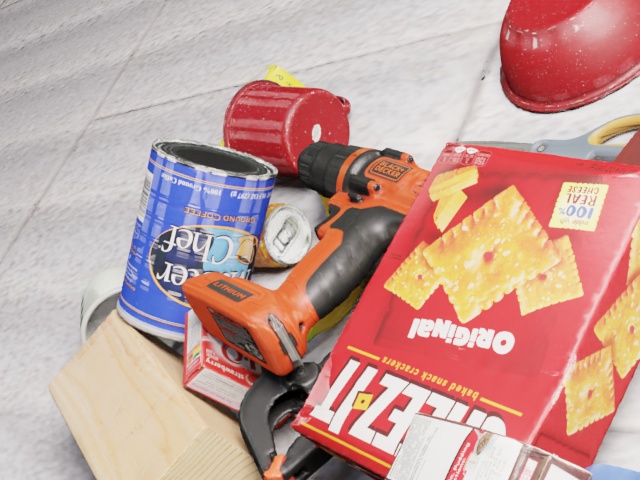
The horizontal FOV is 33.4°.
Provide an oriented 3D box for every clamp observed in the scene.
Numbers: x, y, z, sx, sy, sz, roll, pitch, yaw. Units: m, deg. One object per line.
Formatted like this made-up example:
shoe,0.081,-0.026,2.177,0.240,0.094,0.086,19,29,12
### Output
clamp,0.000,0.098,0.740,0.120,0.039,0.171,-7,47,13

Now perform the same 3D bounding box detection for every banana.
banana,0.013,-0.001,0.861,0.070,0.037,0.197,-13,43,24

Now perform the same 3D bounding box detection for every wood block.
wood block,-0.122,0.146,0.806,0.090,0.090,0.206,-49,34,-3

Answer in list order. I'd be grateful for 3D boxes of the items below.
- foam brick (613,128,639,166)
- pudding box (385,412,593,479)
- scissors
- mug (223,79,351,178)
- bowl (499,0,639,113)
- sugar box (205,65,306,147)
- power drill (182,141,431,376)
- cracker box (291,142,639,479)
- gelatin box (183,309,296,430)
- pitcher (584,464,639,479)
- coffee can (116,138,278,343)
foam brick,0.226,-0.034,0.658,0.053,0.051,0.078,-49,34,-10
pudding box,0.062,0.131,0.486,0.090,0.039,0.114,-63,16,-12
scissors,0.164,-0.049,0.772,0.202,0.016,0.096,-7,49,44
mug,-0.019,-0.103,0.974,0.117,0.093,0.082,-32,28,-35
bowl,0.200,-0.178,0.837,0.162,0.055,0.162,-29,37,24
sugar box,-0.088,-0.084,1.039,0.176,0.048,0.093,-61,17,-17
power drill,-0.005,0.001,0.764,0.187,0.057,0.185,-42,35,-19
cracker box,0.099,0.052,0.622,0.164,0.072,0.213,16,72,49
gelatin box,-0.058,0.091,0.796,0.030,0.089,0.073,-45,30,28
pitcher,0.128,0.229,0.428,0.242,0.145,0.149,-60,16,-15
coffee can,-0.099,0.000,0.856,0.103,0.102,0.140,36,116,56
